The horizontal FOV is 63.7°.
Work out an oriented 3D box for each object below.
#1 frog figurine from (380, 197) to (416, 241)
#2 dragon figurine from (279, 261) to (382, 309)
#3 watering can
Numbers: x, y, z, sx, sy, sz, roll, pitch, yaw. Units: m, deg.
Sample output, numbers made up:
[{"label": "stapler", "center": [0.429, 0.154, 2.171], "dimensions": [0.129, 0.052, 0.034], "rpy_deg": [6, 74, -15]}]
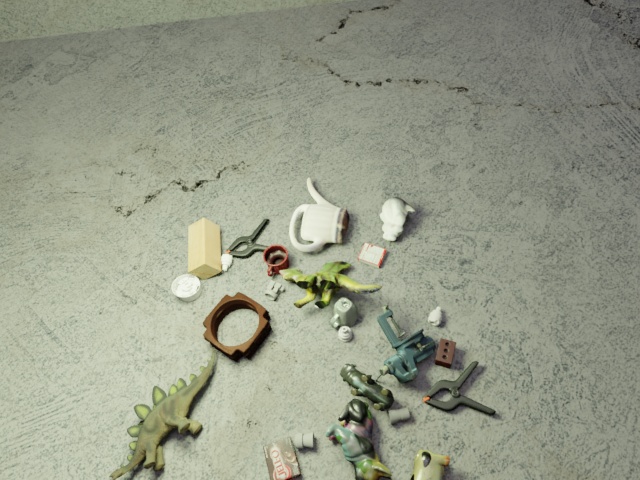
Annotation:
[{"label": "frog figurine", "center": [0.273, -0.079, 1.945], "dimensions": [0.161, 0.121, 0.138], "rpy_deg": [-50, 30, -12]}, {"label": "dragon figurine", "center": [0.038, 0.128, 1.800], "dimensions": [0.409, 0.120, 0.247], "rpy_deg": [-4, 25, 20]}, {"label": "watering can", "center": [0.006, -0.101, 1.998], "dimensions": [0.224, 0.101, 0.355], "rpy_deg": [6, 57, 11]}]
